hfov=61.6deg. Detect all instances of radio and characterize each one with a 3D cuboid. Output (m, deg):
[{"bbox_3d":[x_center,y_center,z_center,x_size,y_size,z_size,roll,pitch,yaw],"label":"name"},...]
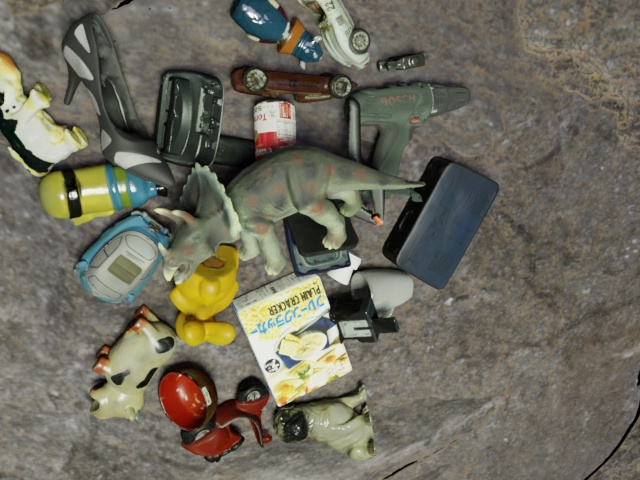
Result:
[{"bbox_3d":[0.225,-0.034,1.017,0.131,0.073,0.229,25,97,-22],"label":"radio"}]

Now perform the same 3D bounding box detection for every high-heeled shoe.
[{"bbox_3d":[-0.272,-0.196,0.760,0.249,0.086,0.145,39,115,5],"label":"high-heeled shoe"}]

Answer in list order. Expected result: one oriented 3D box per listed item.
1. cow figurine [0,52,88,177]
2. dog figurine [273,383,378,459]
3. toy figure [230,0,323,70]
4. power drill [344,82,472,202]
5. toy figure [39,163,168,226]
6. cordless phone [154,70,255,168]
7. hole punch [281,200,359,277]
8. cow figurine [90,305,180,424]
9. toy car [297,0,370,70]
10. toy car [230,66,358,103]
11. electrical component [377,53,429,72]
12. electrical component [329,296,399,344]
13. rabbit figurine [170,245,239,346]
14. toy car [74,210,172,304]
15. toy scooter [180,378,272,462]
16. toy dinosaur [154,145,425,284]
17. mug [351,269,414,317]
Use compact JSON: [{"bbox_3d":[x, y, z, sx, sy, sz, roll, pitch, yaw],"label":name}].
[{"bbox_3d":[-0.424,-0.176,0.763,0.098,0.068,0.167,-35,114,1],"label":"cow figurine"},{"bbox_3d":[0.012,0.385,1.077,0.191,0.121,0.172,-12,108,1],"label":"dog figurine"},{"bbox_3d":[-0.062,-0.327,0.836,0.154,0.064,0.058,24,58,-28],"label":"toy figure"},{"bbox_3d":[0.153,-0.172,0.945,0.232,0.086,0.207,0,111,-17],"label":"power drill"},{"bbox_3d":[-0.324,-0.081,0.810,0.180,0.089,0.082,-10,72,-11],"label":"toy figure"},{"bbox_3d":[-0.161,-0.182,0.849,0.184,0.089,0.146,4,100,-33],"label":"cordless phone"},{"bbox_3d":[-0.002,-0.003,0.942,0.142,0.116,0.092,-11,145,-12],"label":"hole punch"},{"bbox_3d":[-0.319,0.224,0.917,0.127,0.085,0.195,41,91,-18],"label":"cow figurine"},{"bbox_3d":[0.013,-0.355,0.842,0.056,0.074,0.201,-39,114,-7],"label":"toy car"},{"bbox_3d":[-0.041,-0.245,0.853,0.202,0.089,0.053,0,105,-19],"label":"toy car"},{"bbox_3d":[0.147,-0.301,0.909,0.094,0.063,0.021,-15,111,-14],"label":"electrical component"},{"bbox_3d":[0.082,0.142,0.957,0.119,0.048,0.074,-12,118,23],"label":"electrical component"},{"bbox_3d":[-0.192,0.110,0.897,0.122,0.163,0.173,3,124,-32],"label":"rabbit figurine"},{"bbox_3d":[-0.308,0.037,0.848,0.161,0.103,0.109,-45,116,2],"label":"toy car"},{"bbox_3d":[-0.162,0.357,1.014,0.184,0.075,0.135,-32,113,-11],"label":"toy scooter"},{"bbox_3d":[-0.051,-0.069,0.801,0.405,0.131,0.191,-28,126,-5],"label":"toy dinosaur"},{"bbox_3d":[0.124,0.104,1.023,0.107,0.081,0.109,-10,107,-23],"label":"mug"}]
